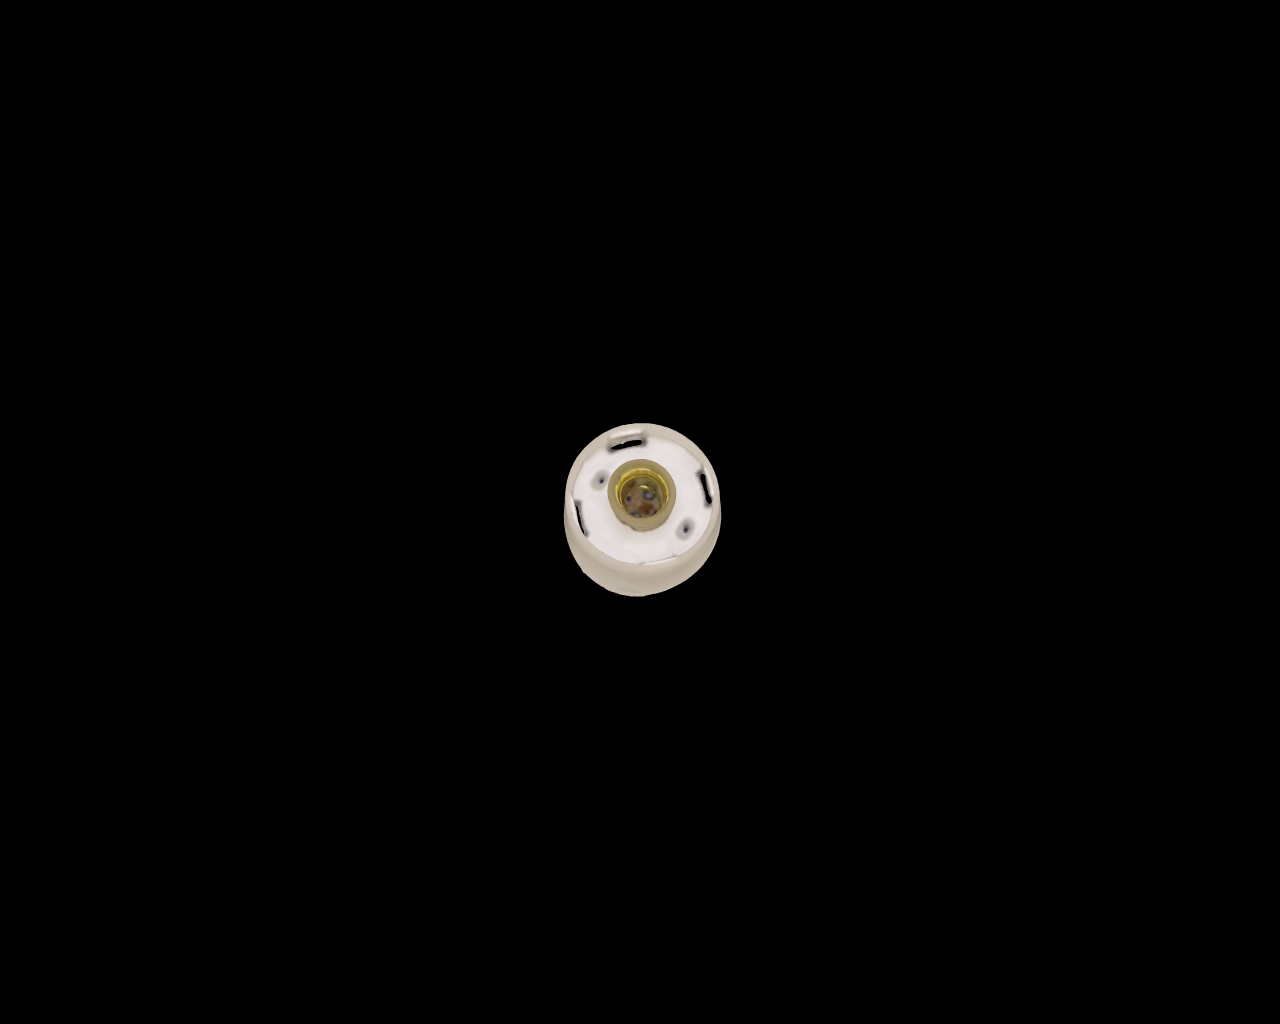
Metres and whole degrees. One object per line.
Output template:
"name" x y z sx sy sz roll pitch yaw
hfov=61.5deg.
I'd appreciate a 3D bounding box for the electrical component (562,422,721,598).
"electrical component" 0.001 -0.003 0.650 0.099 0.099 0.064 0 -17 0
